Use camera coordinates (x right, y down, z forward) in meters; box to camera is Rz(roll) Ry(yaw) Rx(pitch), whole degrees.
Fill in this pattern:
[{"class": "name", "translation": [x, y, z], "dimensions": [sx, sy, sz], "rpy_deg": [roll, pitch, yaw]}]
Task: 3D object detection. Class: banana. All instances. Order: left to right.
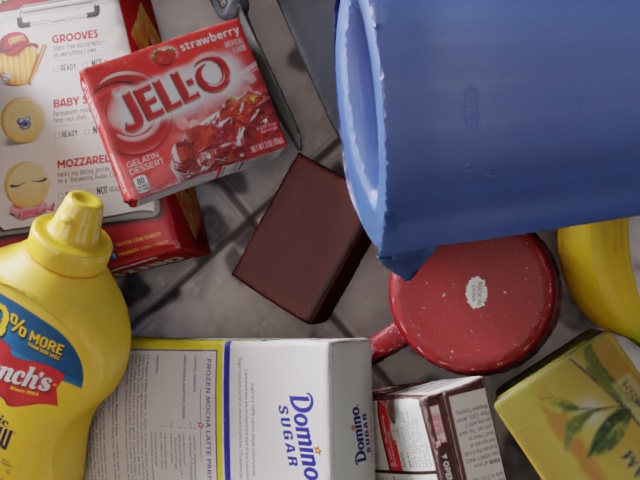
[{"class": "banana", "translation": [0.164, -0.036, 0.567], "dimensions": [0.069, 0.037, 0.198], "rpy_deg": [9, 90, -6]}]

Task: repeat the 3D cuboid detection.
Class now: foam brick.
[{"class": "foam brick", "translation": [-0.004, 0.001, 0.587], "dimensions": [0.051, 0.053, 0.078], "rpy_deg": [29, 91, 11]}]

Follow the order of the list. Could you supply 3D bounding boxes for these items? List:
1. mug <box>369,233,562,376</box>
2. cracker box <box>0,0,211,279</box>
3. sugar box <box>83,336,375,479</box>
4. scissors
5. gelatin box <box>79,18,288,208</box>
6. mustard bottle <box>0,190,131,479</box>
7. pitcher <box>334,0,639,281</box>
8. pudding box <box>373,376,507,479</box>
[{"class": "mug", "translation": [0.069, 0.033, 0.555], "dimensions": [0.117, 0.081, 0.093], "rpy_deg": [-28, 82, 8]}, {"class": "cracker box", "translation": [-0.169, -0.074, 0.615], "dimensions": [0.164, 0.072, 0.214], "rpy_deg": [-15, 83, 9]}, {"class": "sugar box", "translation": [-0.054, 0.097, 0.563], "dimensions": [0.177, 0.048, 0.093], "rpy_deg": [-2, 87, 33]}, {"class": "scissors", "translation": [-0.046, -0.150, 0.582], "dimensions": [0.202, 0.016, 0.096], "rpy_deg": [53, 133, 27]}, {"class": "gelatin box", "translation": [-0.071, -0.066, 0.554], "dimensions": [0.089, 0.030, 0.073], "rpy_deg": [-21, 87, -15]}, {"class": "mustard bottle", "translation": [-0.149, 0.059, 0.553], "dimensions": [0.096, 0.058, 0.192], "rpy_deg": [30, 114, 12]}, {"class": "pitcher", "translation": [0.128, -0.079, 0.467], "dimensions": [0.242, 0.149, 0.145], "rpy_deg": [-6, 67, -6]}, {"class": "pudding box", "translation": [0.051, 0.119, 0.541], "dimensions": [0.039, 0.114, 0.090], "rpy_deg": [-11, 84, -23]}]
